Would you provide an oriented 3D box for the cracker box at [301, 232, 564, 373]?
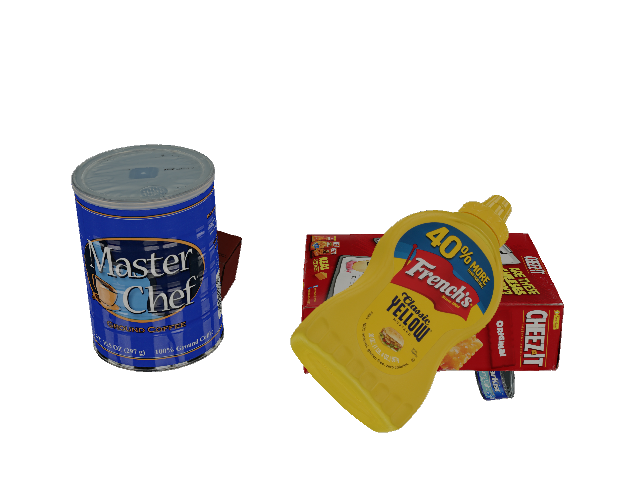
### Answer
[{"bbox_3d":[0.091,0.053,0.947,0.213,0.072,0.164,0,22,0],"label":"cracker box"}]

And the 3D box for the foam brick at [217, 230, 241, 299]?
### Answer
[{"bbox_3d":[-0.122,0.019,1.026,0.078,0.051,0.053,18,34,7],"label":"foam brick"}]

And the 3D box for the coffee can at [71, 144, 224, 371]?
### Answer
[{"bbox_3d":[-0.126,0.012,0.799,0.103,0.140,0.103,-1,27,0],"label":"coffee can"}]

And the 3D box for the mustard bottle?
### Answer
[{"bbox_3d":[0.073,0.036,0.751,0.191,0.096,0.058,-46,2,-23],"label":"mustard bottle"}]

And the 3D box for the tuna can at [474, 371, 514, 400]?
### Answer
[{"bbox_3d":[0.209,0.149,1.288,0.034,0.086,0.086,-10,-3,18],"label":"tuna can"}]
